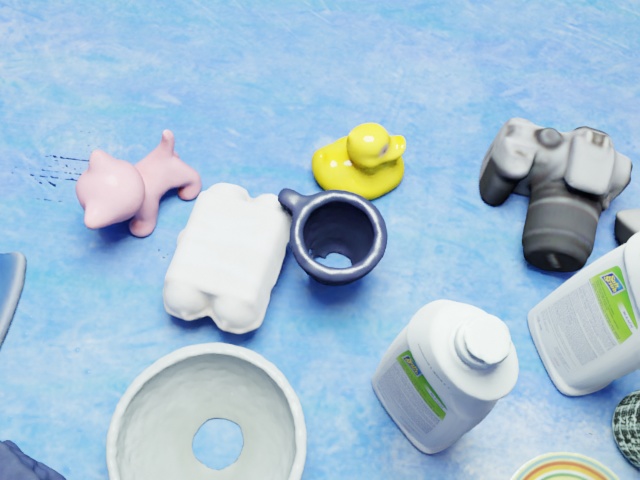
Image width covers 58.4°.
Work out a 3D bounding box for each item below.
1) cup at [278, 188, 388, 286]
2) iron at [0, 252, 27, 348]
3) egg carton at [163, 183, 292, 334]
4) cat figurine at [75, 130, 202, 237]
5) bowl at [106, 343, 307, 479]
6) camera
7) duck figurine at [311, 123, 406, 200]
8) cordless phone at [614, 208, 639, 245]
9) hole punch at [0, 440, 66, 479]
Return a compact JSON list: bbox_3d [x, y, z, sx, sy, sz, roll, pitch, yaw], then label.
[{"bbox_3d":[0.005,0.002,0.569,0.117,0.095,0.092,37,72,12],"label":"cup"},{"bbox_3d":[-0.376,0.092,0.493,0.118,0.141,0.258,30,70,9],"label":"iron"},{"bbox_3d":[-0.090,0.016,0.573,0.107,0.069,0.150,15,69,4],"label":"egg carton"},{"bbox_3d":[-0.188,-0.059,0.573,0.067,0.118,0.128,40,72,13],"label":"cat figurine"},{"bbox_3d":[-0.094,0.180,0.506,0.167,0.075,0.167,1,68,-2],"label":"bowl"},{"bbox_3d":[0.241,-0.046,0.594,0.143,0.101,0.137,18,69,5],"label":"camera"},{"bbox_3d":[0.043,-0.092,0.612,0.104,0.086,0.077,-2,69,-3],"label":"duck figurine"},{"bbox_3d":[0.389,-0.021,0.544,0.147,0.185,0.094,-3,69,-3],"label":"cordless phone"},{"bbox_3d":[-0.279,0.228,0.471,0.101,0.091,0.109,29,70,9],"label":"hole punch"}]
